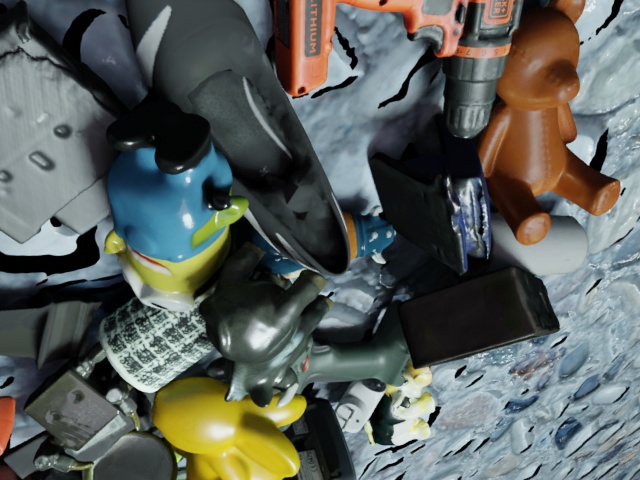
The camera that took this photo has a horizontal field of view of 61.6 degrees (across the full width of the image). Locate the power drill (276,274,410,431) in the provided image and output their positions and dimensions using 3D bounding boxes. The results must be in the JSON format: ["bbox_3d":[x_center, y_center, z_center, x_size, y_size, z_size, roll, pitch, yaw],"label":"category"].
[{"bbox_3d":[0.012,0.120,0.602,0.207,0.086,0.231,-7,130,-30],"label":"power drill"}]

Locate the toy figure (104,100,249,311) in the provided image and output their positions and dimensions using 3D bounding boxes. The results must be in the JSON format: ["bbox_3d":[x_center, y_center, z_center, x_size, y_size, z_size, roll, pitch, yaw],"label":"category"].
[{"bbox_3d":[-0.096,-0.014,0.371,0.089,0.082,0.180,-25,154,-29],"label":"toy figure"}]

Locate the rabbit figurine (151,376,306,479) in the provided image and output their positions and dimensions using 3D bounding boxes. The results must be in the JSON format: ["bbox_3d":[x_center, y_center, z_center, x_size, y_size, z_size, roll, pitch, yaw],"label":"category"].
[{"bbox_3d":[-0.095,0.198,0.523,0.162,0.122,0.173,-8,129,14],"label":"rabbit figurine"}]

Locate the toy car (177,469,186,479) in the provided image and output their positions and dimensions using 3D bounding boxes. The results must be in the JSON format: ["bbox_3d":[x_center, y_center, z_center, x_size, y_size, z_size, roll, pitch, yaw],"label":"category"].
[{"bbox_3d":[-0.216,0.334,0.645,0.202,0.074,0.056,-10,130,-23],"label":"toy car"}]

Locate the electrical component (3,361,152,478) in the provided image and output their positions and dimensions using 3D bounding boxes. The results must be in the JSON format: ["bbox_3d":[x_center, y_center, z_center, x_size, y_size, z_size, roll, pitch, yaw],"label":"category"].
[{"bbox_3d":[-0.229,0.173,0.509,0.119,0.048,0.074,-32,109,-5],"label":"electrical component"}]

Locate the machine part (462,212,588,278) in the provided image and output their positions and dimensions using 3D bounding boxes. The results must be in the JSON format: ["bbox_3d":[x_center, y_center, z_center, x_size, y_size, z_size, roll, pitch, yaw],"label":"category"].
[{"bbox_3d":[0.236,0.005,0.640,0.243,0.079,0.079,0,125,-29],"label":"machine part"}]

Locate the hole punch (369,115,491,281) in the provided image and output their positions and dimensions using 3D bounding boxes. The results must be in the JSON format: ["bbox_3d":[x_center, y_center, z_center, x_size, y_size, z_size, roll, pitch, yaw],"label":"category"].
[{"bbox_3d":[0.123,-0.044,0.514,0.092,0.116,0.142,-33,136,-14],"label":"hole punch"}]

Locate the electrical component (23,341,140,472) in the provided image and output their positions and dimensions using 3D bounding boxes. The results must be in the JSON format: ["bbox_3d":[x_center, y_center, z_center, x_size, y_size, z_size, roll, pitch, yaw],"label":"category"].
[{"bbox_3d":[-0.204,0.147,0.461,0.102,0.045,0.078,-37,111,-6],"label":"electrical component"}]

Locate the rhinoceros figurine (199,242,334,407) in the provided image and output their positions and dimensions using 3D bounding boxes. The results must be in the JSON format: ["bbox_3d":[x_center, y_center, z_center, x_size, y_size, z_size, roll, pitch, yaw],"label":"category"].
[{"bbox_3d":[-0.043,0.081,0.435,0.190,0.073,0.112,86,28,-64],"label":"rhinoceros figurine"}]

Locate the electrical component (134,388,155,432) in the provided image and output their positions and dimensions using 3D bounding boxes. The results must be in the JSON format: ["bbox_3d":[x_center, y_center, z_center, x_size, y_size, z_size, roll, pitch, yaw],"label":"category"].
[{"bbox_3d":[-0.188,0.173,0.568,0.094,0.021,0.063,-26,134,-9],"label":"electrical component"}]

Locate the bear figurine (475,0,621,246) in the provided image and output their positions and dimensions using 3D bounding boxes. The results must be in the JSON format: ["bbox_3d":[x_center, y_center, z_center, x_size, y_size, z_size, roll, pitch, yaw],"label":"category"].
[{"bbox_3d":[0.208,-0.113,0.496,0.120,0.132,0.195,-21,139,-10],"label":"bear figurine"}]

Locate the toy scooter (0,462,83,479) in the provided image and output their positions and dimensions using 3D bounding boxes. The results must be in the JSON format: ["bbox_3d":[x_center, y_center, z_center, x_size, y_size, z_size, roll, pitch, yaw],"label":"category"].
[{"bbox_3d":[-0.342,0.272,0.526,0.183,0.075,0.135,23,113,-45],"label":"toy scooter"}]

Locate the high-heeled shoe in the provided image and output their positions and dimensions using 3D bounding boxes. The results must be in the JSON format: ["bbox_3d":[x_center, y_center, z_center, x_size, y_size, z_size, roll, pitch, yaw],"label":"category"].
[{"bbox_3d":[-0.050,-0.078,0.359,0.086,0.145,0.248,-33,137,-3],"label":"high-heeled shoe"}]

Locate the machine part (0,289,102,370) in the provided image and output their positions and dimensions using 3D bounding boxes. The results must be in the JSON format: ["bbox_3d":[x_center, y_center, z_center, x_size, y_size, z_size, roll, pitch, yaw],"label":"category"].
[{"bbox_3d":[-0.258,0.073,0.437,0.139,0.039,0.084,8,126,-36],"label":"machine part"}]

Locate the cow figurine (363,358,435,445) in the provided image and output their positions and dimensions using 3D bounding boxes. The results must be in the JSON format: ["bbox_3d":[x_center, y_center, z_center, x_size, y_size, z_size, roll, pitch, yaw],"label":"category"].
[{"bbox_3d":[0.106,0.224,0.751,0.098,0.068,0.167,-14,130,-12],"label":"cow figurine"}]

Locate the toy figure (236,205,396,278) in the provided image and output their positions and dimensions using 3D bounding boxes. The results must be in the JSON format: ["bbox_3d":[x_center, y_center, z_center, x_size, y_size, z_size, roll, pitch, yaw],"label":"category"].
[{"bbox_3d":[0.000,-0.003,0.510,0.154,0.058,0.064,-5,122,-28],"label":"toy figure"}]

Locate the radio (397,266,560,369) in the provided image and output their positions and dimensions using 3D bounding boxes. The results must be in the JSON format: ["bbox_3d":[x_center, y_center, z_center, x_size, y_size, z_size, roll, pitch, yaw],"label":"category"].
[{"bbox_3d":[0.187,0.089,0.605,0.131,0.073,0.229,-22,163,24],"label":"radio"}]

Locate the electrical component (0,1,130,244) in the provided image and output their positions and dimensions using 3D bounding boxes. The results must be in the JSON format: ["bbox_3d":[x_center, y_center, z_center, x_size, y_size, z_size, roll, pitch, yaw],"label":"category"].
[{"bbox_3d":[-0.186,-0.065,0.354,0.115,0.058,0.134,-37,134,4],"label":"electrical component"}]

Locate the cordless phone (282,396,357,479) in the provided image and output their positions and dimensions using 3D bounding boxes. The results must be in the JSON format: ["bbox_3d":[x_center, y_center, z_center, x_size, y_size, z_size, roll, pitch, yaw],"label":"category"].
[{"bbox_3d":[-0.013,0.310,0.691,0.089,0.147,0.184,-10,128,-13],"label":"cordless phone"}]
